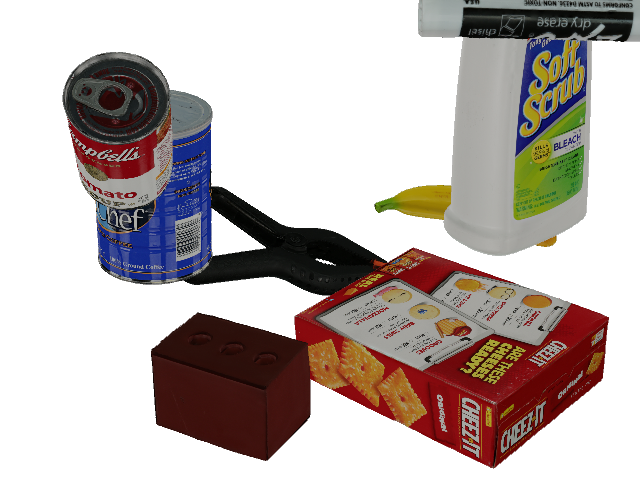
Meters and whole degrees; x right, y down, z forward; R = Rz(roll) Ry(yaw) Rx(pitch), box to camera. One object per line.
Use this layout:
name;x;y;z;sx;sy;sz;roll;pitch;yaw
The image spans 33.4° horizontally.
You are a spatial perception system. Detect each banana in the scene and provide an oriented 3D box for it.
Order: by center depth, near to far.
banana;0.160;-0.028;1.133;0.198;0.037;0.069;10;39;26

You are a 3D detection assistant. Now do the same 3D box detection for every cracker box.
cracker box;0.109;0.092;0.913;0.214;0.072;0.163;21;36;40

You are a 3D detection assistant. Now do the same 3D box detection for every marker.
marker;0.098;-0.085;0.406;0.121;0.020;0.020;2;0;0

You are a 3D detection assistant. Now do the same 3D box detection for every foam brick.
foam brick;-0.051;0.083;0.615;0.078;0.051;0.052;13;27;23

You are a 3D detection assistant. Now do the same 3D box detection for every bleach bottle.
bleach bottle;0.129;-0.121;0.690;0.102;0.251;0.068;-21;32;-28

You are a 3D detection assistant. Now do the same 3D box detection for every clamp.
clamp;-0.036;0.017;1.072;0.210;0.036;0.164;18;33;2

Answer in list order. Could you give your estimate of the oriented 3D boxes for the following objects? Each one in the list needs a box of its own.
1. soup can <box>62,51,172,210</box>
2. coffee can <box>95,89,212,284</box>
soup can;-0.135;-0.072;0.723;0.068;0.068;0.102;0;-24;-7
coffee can;-0.144;-0.048;0.923;0.103;0.140;0.103;2;29;-1
